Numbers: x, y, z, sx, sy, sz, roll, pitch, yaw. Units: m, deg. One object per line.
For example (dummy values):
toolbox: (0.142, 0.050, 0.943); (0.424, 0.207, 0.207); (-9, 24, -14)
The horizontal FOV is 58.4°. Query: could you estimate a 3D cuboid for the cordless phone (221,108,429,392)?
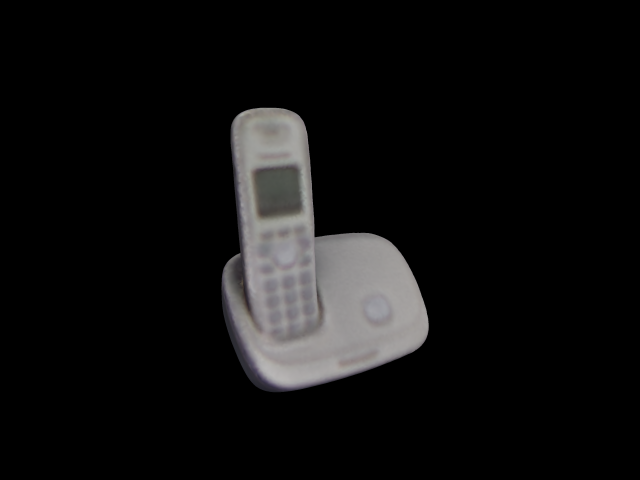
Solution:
cordless phone: (0.004, 0.001, 0.400); (0.148, 0.185, 0.093); (-11, 21, -30)
